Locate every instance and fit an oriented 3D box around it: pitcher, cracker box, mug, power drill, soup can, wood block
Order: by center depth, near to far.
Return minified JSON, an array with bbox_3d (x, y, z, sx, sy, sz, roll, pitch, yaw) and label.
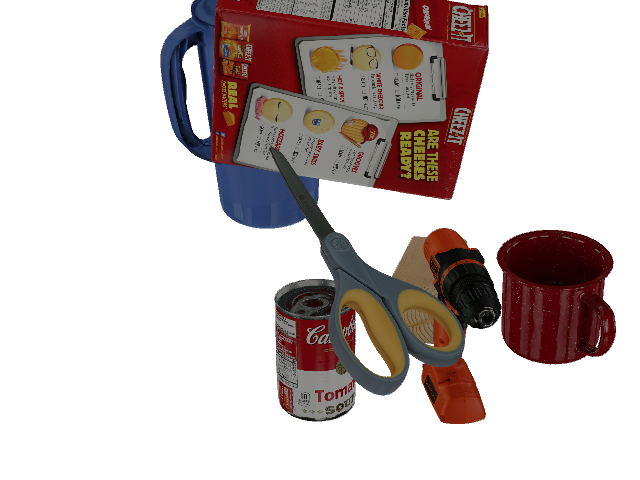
[{"bbox_3d":[0.199,0.054,0.881,0.093,0.081,0.117,-20,34,-26],"label":"mug"},{"bbox_3d":[0.020,-0.128,0.888,0.213,0.072,0.164,8,-43,1],"label":"cracker box"},{"bbox_3d":[-0.004,0.093,0.903,0.068,0.102,0.068,-1,24,0],"label":"soup can"},{"bbox_3d":[-0.067,-0.134,1.101,0.149,0.243,0.145,7,35,12],"label":"pitcher"},{"bbox_3d":[0.151,0.100,1.148,0.057,0.188,0.184,-2,25,-6],"label":"power drill"},{"bbox_3d":[0.164,0.072,1.624,0.091,0.090,0.206,5,22,14],"label":"wood block"}]

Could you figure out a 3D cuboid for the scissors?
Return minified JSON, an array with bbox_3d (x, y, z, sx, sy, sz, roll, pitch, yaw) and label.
[{"bbox_3d":[0.030,0.013,0.684,0.096,0.202,0.016,4,-44,-22],"label":"scissors"}]
